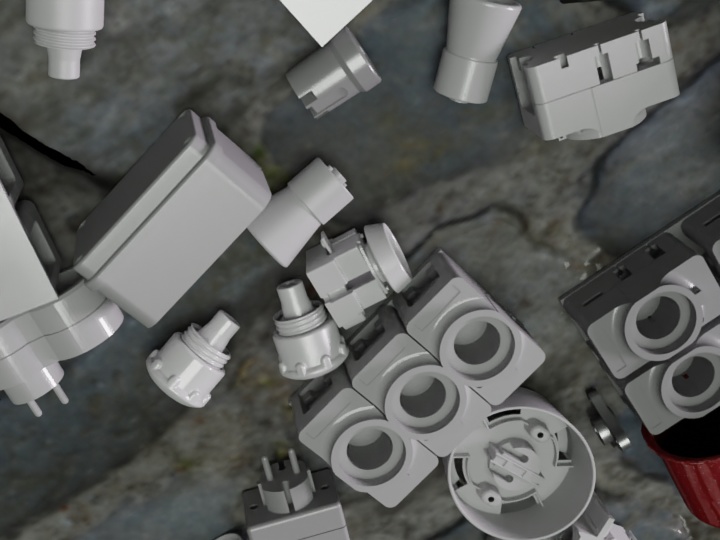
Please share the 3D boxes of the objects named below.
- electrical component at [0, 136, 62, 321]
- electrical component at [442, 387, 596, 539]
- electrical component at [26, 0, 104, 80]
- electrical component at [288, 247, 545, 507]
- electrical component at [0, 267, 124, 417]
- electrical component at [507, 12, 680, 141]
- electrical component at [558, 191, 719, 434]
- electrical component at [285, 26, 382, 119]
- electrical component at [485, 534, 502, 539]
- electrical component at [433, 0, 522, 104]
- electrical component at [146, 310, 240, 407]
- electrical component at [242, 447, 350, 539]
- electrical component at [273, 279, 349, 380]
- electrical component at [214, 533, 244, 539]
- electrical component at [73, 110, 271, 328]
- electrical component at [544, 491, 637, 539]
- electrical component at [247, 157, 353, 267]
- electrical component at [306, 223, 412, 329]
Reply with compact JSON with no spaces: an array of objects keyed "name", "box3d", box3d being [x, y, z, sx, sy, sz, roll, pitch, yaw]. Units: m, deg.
[{"name":"electrical component","box3d":[-0.284,-0.006,0.631,0.186,0.060,0.105,-21,113,-2]},{"name":"electrical component","box3d":[0.107,0.133,0.753,0.099,0.064,0.099,-4,112,-9]},{"name":"electrical component","box3d":[-0.167,-0.140,0.610,0.043,0.043,0.062,3,112,-11]},{"name":"electrical component","box3d":[0.037,0.075,0.719,0.089,0.061,0.150,41,99,-21]},{"name":"electrical component","box3d":[-0.211,0.059,0.673,0.138,0.052,0.073,-26,113,0]},{"name":"electrical component","box3d":[0.146,-0.117,0.671,0.089,0.050,0.055,-19,112,-2]},{"name":"electrical component","box3d":[0.248,0.018,0.737,0.186,0.060,0.105,-34,113,4]},{"name":"electrical component","box3d":[-0.017,-0.118,0.648,0.046,0.040,0.040,-33,113,9]},{"name":"electrical component","box3d":[0.119,0.190,0.794,0.035,0.035,0.061,28,101,-19]},{"name":"electrical component","box3d":[0.069,-0.135,0.657,0.044,0.044,0.065,8,114,-13]},{"name":"electrical component","box3d":[-0.104,0.054,0.696,0.048,0.048,0.062,40,93,-21]},{"name":"electrical component","box3d":[-0.049,0.157,0.743,0.066,0.047,0.076,-15,113,-5]},{"name":"electrical component","box3d":[-0.037,0.037,0.702,0.048,0.048,0.062,-18,106,-3]},{"name":"electrical component","box3d":[-0.095,0.239,0.768,0.079,0.044,0.077,-34,113,4]},{"name":"electrical component","box3d":[-0.114,-0.033,0.642,0.057,0.078,0.113,40,99,-24]},{"name":"electrical component","box3d":[0.170,0.210,0.807,0.064,0.042,0.081,22,106,-21]},{"name":"electrical component","box3d":[-0.037,-0.039,0.674,0.065,0.044,0.044,-41,112,2]},{"name":"electrical component","box3d":[0.000,0.000,0.694,0.055,0.048,0.066,-27,113,9]}]
